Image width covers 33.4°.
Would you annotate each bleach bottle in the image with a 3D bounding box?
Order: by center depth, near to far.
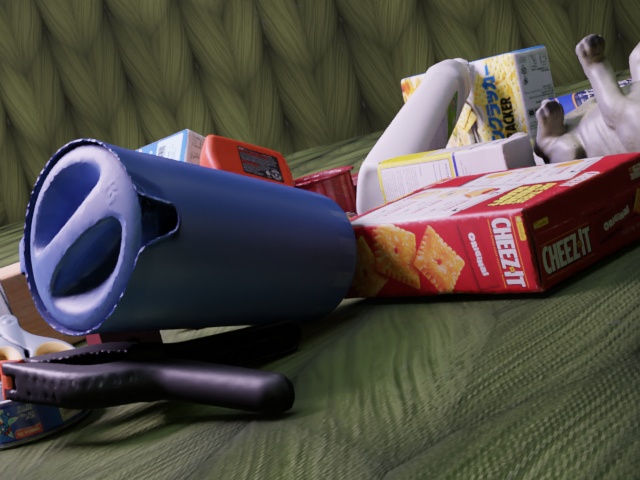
[{"bbox_3d":[0.120,-0.124,1.232,0.068,0.102,0.250,18,48,17],"label":"bleach bottle"}]

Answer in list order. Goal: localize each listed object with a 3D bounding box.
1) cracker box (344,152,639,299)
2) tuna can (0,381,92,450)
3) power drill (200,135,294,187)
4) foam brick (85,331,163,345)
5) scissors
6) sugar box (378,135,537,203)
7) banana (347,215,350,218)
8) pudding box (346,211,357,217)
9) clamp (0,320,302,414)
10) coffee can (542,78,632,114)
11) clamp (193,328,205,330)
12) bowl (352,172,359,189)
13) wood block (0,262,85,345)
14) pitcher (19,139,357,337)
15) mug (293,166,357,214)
[{"bbox_3d":[0.136,-0.008,0.866,0.163,0.072,0.214,-23,12,-39],"label":"cracker box"},{"bbox_3d":[-0.212,0.120,0.778,0.086,0.034,0.086,-15,9,2],"label":"tuna can"},{"bbox_3d":[-0.129,-0.026,1.090,0.184,0.057,0.188,10,-41,-38],"label":"power drill"},{"bbox_3d":[-0.172,0.067,0.907,0.052,0.078,0.051,-20,8,-27],"label":"foam brick"},{"bbox_3d":[-0.255,0.079,0.939,0.096,0.016,0.202,-4,32,-7],"label":"scissors"},{"bbox_3d":[0.134,-0.043,1.025,0.048,0.093,0.177,-22,11,-38],"label":"sugar box"},{"bbox_3d":[-0.017,-0.008,1.024,0.070,0.037,0.197,35,24,32],"label":"banana"},{"bbox_3d":[-0.008,0.003,1.168,0.113,0.039,0.090,-15,7,-3],"label":"pudding box"},{"bbox_3d":[-0.109,0.087,0.728,0.210,0.036,0.164,-3,8,8],"label":"clamp"},{"bbox_3d":[0.320,-0.118,1.146,0.140,0.103,0.102,-14,8,9],"label":"coffee can"},{"bbox_3d":[-0.062,0.049,0.966,0.171,0.039,0.120,-12,8,-29],"label":"clamp"},{"bbox_3d":[0.073,-0.059,1.375,0.162,0.055,0.162,-15,8,2],"label":"bowl"},{"bbox_3d":[-0.330,0.084,1.048,0.205,0.091,0.090,-22,11,-41],"label":"wood block"},{"bbox_3d":[-0.095,0.007,0.805,0.242,0.145,0.149,7,29,-47],"label":"pitcher"},{"bbox_3d":[-0.006,-0.034,1.259,0.117,0.081,0.093,-13,8,14],"label":"mug"}]
